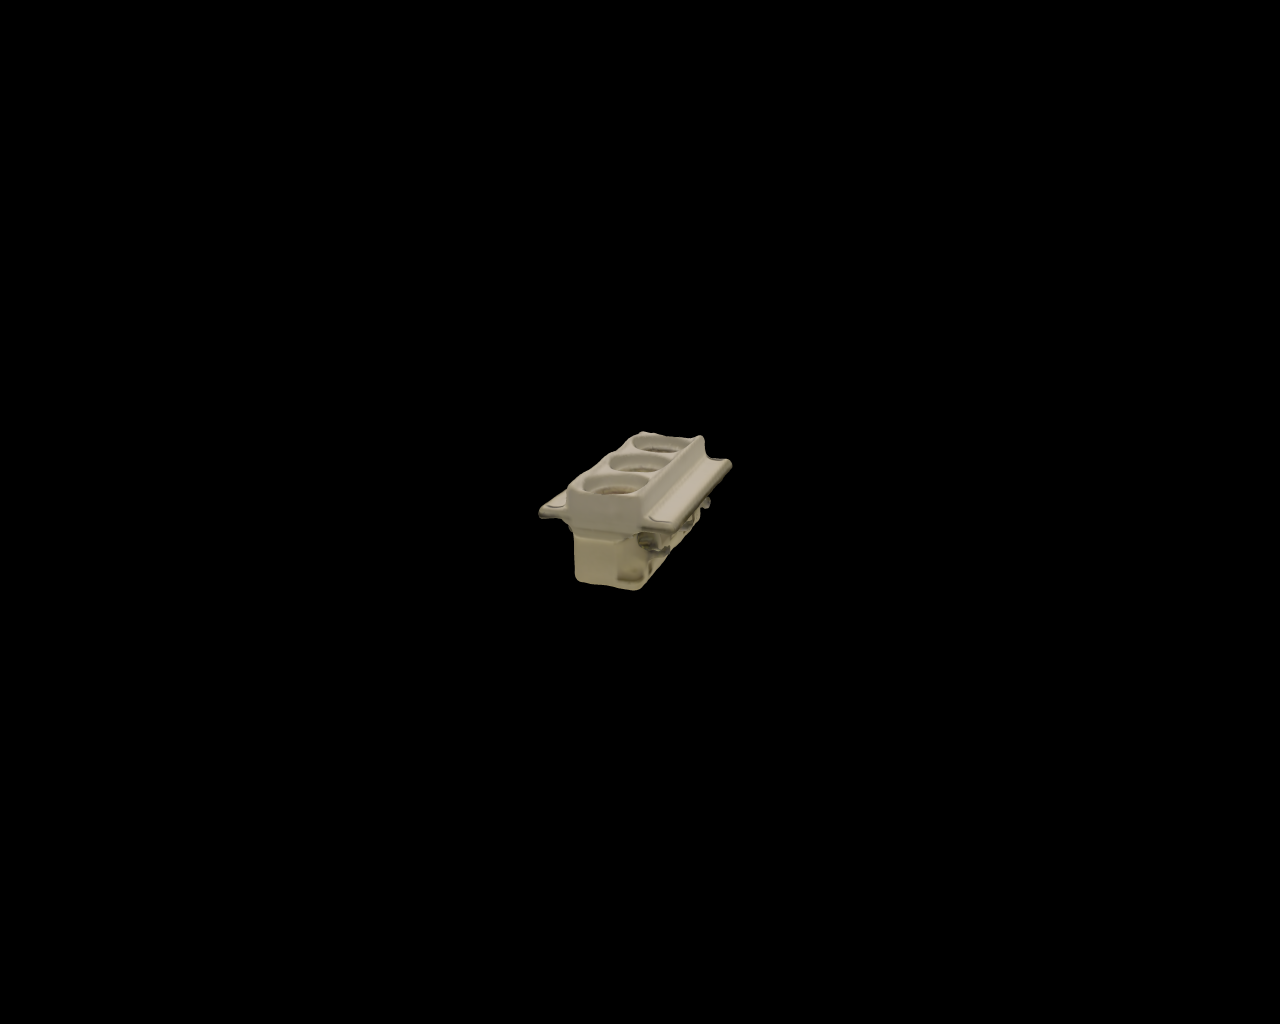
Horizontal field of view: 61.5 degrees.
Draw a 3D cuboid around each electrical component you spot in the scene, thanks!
[{"bbox_3d":[0.001,-0.003,0.650,0.079,0.063,0.121,7,22,18],"label":"electrical component"}]
